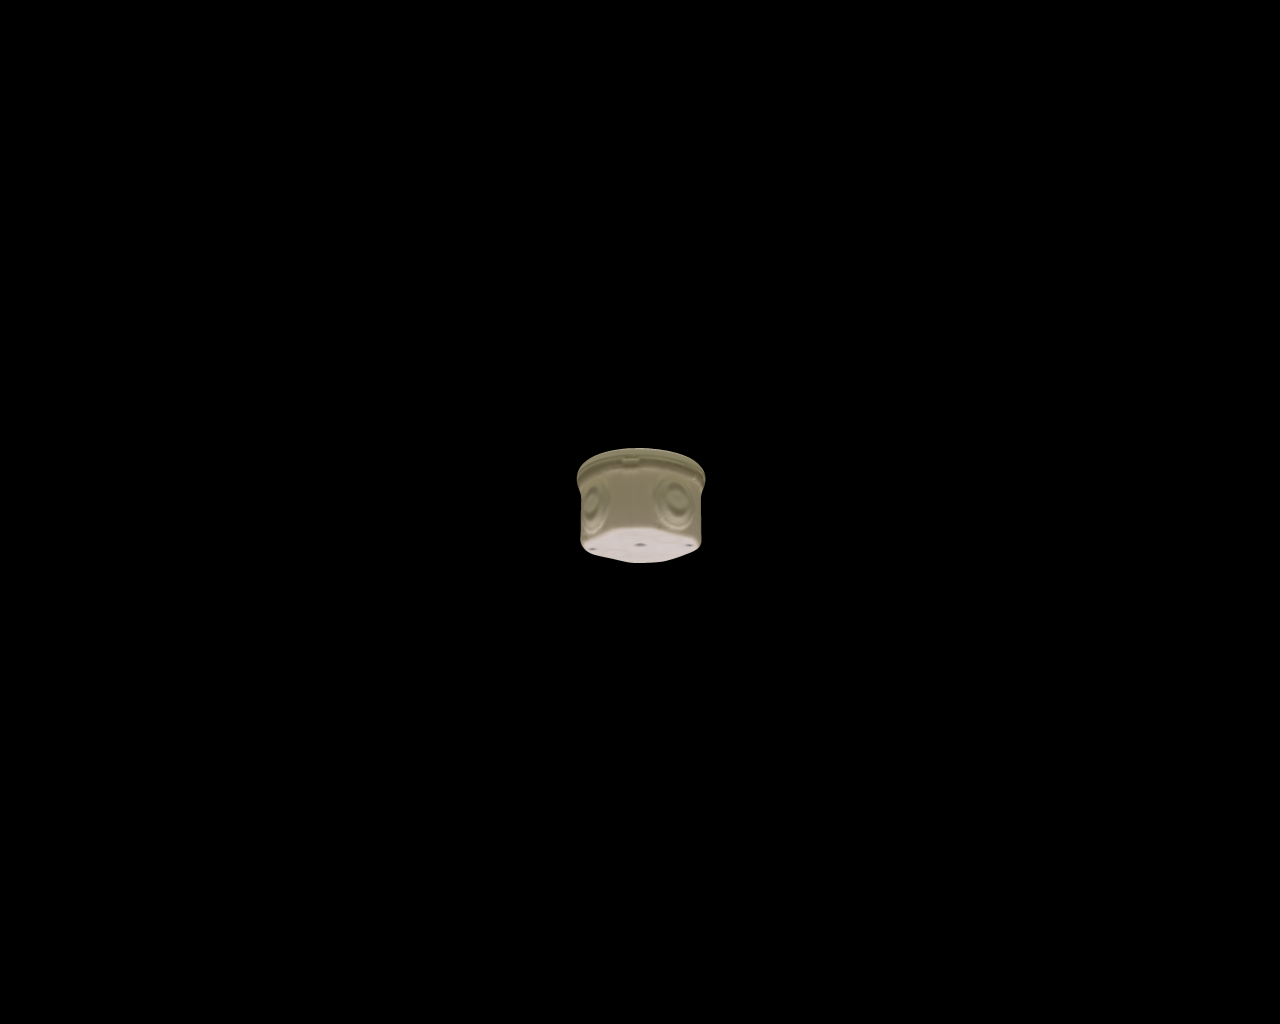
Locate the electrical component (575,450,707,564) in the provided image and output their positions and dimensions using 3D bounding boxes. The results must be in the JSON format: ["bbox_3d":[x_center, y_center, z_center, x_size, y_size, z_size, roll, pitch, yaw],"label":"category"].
[{"bbox_3d":[0.001,-0.003,0.650,0.080,0.051,0.080,0,-20,0],"label":"electrical component"}]
